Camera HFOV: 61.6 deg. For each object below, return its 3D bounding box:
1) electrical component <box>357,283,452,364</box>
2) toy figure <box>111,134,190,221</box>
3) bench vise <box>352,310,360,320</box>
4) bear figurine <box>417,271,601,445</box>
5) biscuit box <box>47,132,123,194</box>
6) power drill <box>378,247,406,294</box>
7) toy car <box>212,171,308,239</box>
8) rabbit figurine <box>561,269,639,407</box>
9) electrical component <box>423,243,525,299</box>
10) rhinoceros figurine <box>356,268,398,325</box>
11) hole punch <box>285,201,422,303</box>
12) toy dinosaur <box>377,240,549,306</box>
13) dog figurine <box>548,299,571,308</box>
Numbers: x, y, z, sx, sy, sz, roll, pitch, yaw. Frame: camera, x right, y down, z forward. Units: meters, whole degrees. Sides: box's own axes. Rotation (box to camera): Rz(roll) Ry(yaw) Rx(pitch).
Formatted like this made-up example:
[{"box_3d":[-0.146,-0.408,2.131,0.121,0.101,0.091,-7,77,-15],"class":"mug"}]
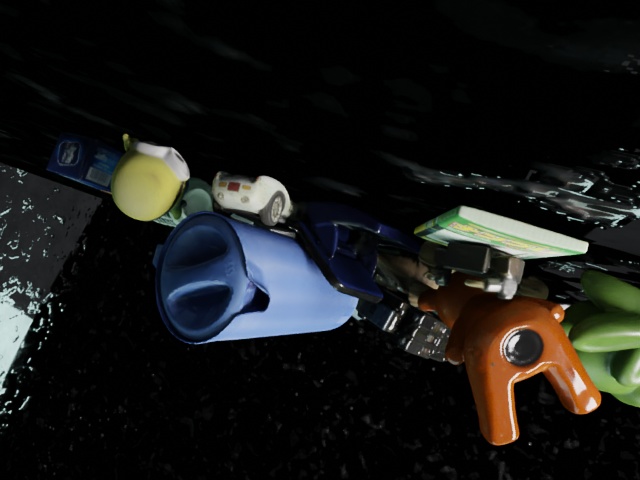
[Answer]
[{"box_3d":[0.120,0.114,0.749,0.134,0.058,0.115,26,-179,-35],"class":"electrical component"},{"box_3d":[-0.195,-0.062,0.633,0.082,0.089,0.180,10,175,-16],"class":"toy figure"},{"box_3d":[0.078,0.105,1.174,0.223,0.129,0.241,43,-161,-17],"class":"bench vise"},{"box_3d":[0.182,0.103,0.571,0.120,0.131,0.196,-22,-175,0],"class":"bear figurine"},{"box_3d":[-0.305,-0.098,0.796,0.063,0.059,0.202,16,175,15],"class":"biscuit box"},{"box_3d":[0.149,0.067,1.004,0.232,0.086,0.207,11,169,43],"class":"power drill"},{"box_3d":[-0.063,-0.039,0.653,0.074,0.056,0.201,9,174,18],"class":"toy car"},{"box_3d":[0.330,0.088,0.552,0.159,0.121,0.170,25,156,-10],"class":"rabbit figurine"},{"box_3d":[0.153,0.030,0.532,0.078,0.045,0.102,20,174,-40],"class":"electrical component"},{"box_3d":[0.076,0.069,0.881,0.190,0.112,0.073,51,-151,16],"class":"rhinoceros figurine"},{"box_3d":[0.043,-0.001,0.628,0.142,0.092,0.116,18,-153,-51],"class":"hole punch"},{"box_3d":[0.244,0.086,0.770,0.471,0.105,0.198,27,-178,-5],"class":"toy dinosaur"},{"box_3d":[0.460,0.175,0.999,0.192,0.108,0.219,15,178,17],"class":"dog figurine"}]
